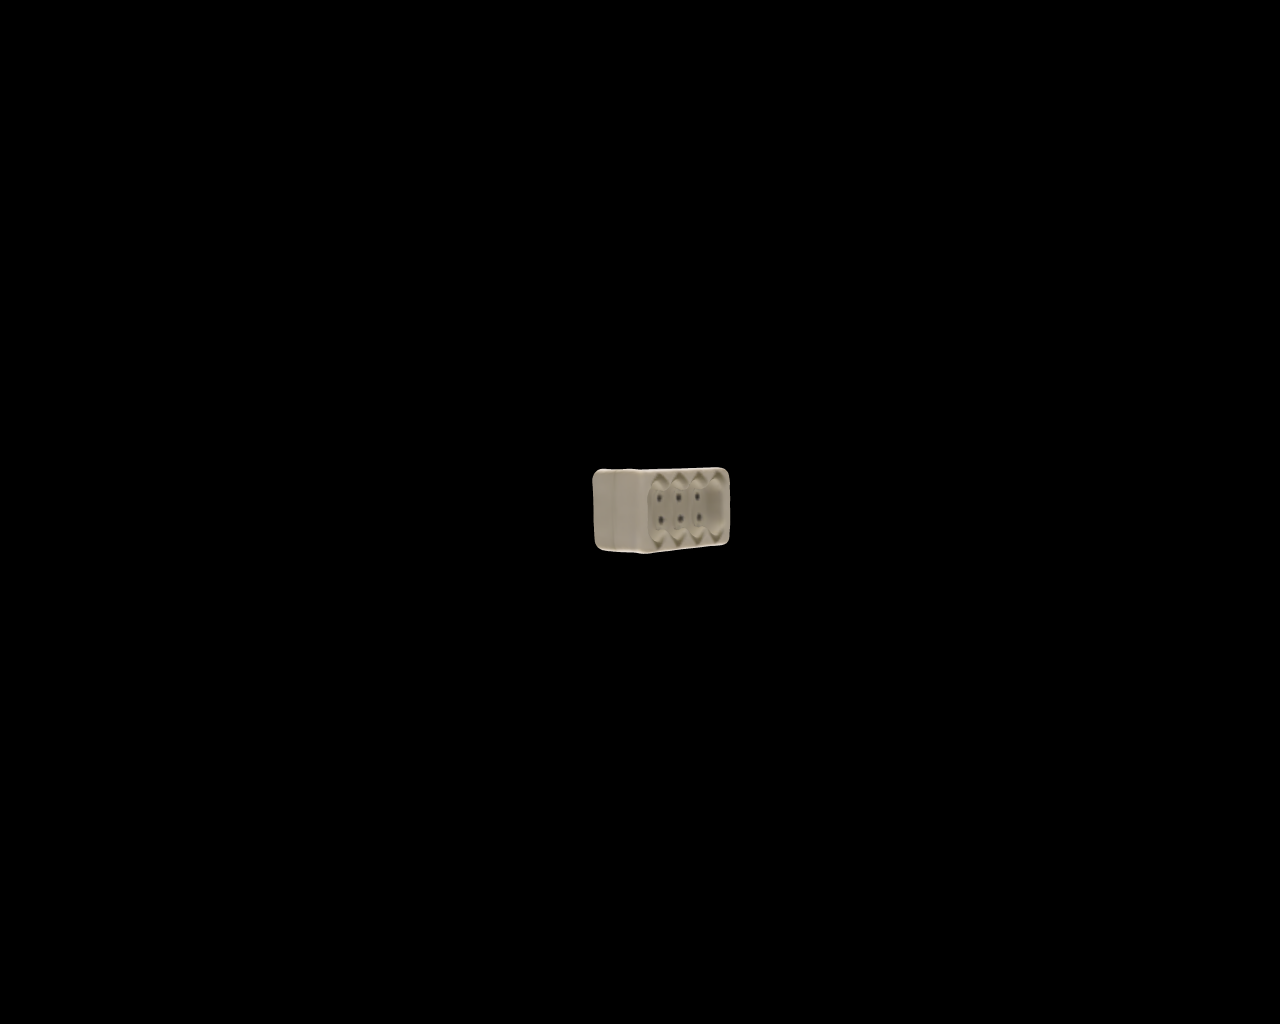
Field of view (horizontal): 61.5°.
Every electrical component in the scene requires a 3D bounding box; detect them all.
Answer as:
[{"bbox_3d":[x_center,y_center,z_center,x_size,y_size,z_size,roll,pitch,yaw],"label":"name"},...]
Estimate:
[{"bbox_3d":[0.001,-0.003,0.650,0.076,0.047,0.083,2,3,43],"label":"electrical component"}]
